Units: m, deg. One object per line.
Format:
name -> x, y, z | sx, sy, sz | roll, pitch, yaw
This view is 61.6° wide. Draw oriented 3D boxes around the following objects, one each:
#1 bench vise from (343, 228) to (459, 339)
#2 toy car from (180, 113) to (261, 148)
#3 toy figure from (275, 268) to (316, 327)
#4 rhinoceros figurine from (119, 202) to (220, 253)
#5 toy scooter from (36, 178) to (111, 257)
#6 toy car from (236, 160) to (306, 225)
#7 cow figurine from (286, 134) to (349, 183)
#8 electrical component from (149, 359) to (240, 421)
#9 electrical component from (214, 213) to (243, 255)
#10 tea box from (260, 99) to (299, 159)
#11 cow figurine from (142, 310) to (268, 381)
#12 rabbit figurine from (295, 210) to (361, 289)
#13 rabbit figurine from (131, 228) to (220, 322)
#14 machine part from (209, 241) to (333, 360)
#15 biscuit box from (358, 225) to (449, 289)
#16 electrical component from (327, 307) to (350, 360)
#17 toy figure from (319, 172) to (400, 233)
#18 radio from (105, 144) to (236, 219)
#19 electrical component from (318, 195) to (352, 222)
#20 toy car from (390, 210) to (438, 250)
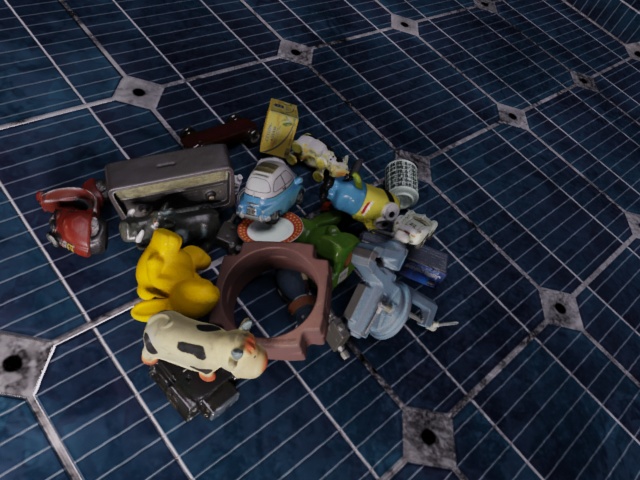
bench vise -> 0.152, 0.104, 1.049 | 0.240, 0.129, 0.223 | 30, 71, -28
toy car -> -0.229, -0.236, 1.237 | 0.089, 0.053, 0.202 | 41, 47, 20
toy figure -> -0.039, 0.109, 1.030 | 0.058, 0.064, 0.154 | -2, 53, -37
rhinoceros figurine -> -0.279, -0.019, 1.012 | 0.190, 0.112, 0.073 | -7, 58, -34
toy scooter -> -0.458, -0.047, 0.993 | 0.135, 0.075, 0.184 | 3, 49, -17
toy car -> -0.103, -0.106, 1.079 | 0.109, 0.102, 0.162 | 15, 37, 24
cow figurine -> 0.011, -0.189, 1.281 | 0.167, 0.068, 0.098 | 33, 44, 5
electrical component -> -0.197, 0.227, 0.885 | 0.134, 0.058, 0.115 | 42, 53, 15
electrical component -> -0.168, -0.010, 1.088 | 0.078, 0.045, 0.102 | 28, 49, 1
tea box -> -0.094, -0.258, 1.231 | 0.068, 0.098, 0.170 | 14, 20, -11
cow figurine -> -0.174, 0.160, 0.825 | 0.195, 0.127, 0.085 | 18, 52, -2
rabbit figurine -> -0.002, -0.003, 1.101 | 0.170, 0.121, 0.159 | 28, 44, 23
rabbit figurine -> -0.247, 0.080, 0.917 | 0.173, 0.121, 0.162 | 30, 73, 37
machine part -> -0.082, 0.106, 0.955 | 0.202, 0.087, 0.201 | 2, 60, 8
biscuit box -> 0.178, 0.034, 1.168 | 0.203, 0.059, 0.063 | 22, 48, -2
electrical component -> 0.032, 0.175, 1.002 | 0.021, 0.063, 0.094 | -18, 62, -30
toy figure -> 0.087, -0.087, 1.121 | 0.180, 0.082, 0.089 | 21, 54, -16
radio -> -0.281, -0.103, 1.037 | 0.230, 0.131, 0.073 | -12, 58, -11
electrical component -> 0.051, -0.082, 1.220 | 0.119, 0.047, 0.075 | -7, 56, -24
toy car -> 0.203, -0.027, 1.145 | 0.074, 0.056, 0.201 | 26, 17, 15
